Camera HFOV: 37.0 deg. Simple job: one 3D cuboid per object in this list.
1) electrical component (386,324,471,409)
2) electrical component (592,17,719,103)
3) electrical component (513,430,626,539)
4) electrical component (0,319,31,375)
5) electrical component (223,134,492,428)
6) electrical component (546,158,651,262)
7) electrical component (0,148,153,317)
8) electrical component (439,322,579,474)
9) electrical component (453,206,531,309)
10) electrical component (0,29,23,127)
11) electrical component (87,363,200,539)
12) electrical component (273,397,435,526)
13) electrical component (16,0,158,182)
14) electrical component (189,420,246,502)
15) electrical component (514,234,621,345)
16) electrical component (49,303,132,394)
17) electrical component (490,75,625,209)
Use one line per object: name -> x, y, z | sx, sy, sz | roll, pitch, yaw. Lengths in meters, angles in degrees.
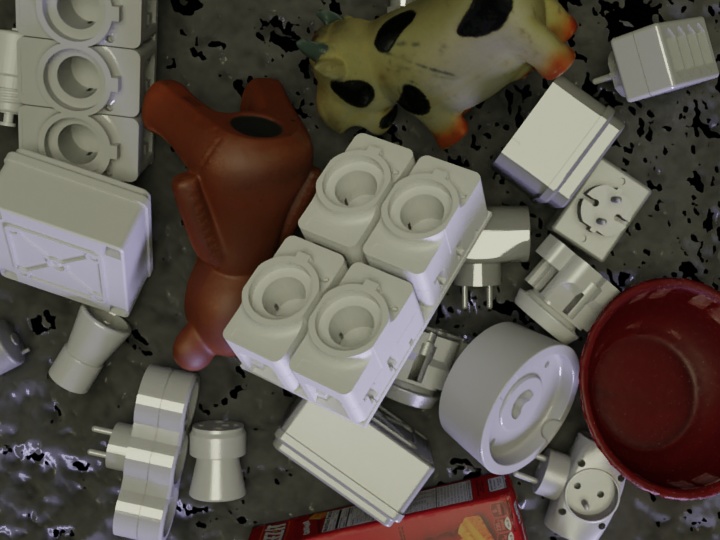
electrical component -> 0.041, 0.070, 0.823 | 0.078, 0.058, 0.057 | 19, 96, -11
electrical component -> 0.209, -0.150, 0.794 | 0.076, 0.083, 0.047 | -14, 95, 42
electrical component -> 0.159, 0.162, 0.831 | 0.079, 0.044, 0.077 | 20, 95, 1
electrical component -> -0.302, 0.070, 0.847 | 0.078, 0.040, 0.040 | -27, 93, 4
electrical component -> 0.000, 0.000, 0.754 | 0.105, 0.060, 0.186 | 22, 67, 25
electrical component -> 0.180, -0.045, 0.798 | 0.047, 0.076, 0.065 | 34, 95, 0
electrical component -> -0.213, -0.025, 0.798 | 0.109, 0.108, 0.056 | 19, 59, 1
electrical component -> 0.106, 0.090, 0.801 | 0.060, 0.108, 0.108 | 32, 97, 39
electrical component -> 0.089, -0.009, 0.821 | 0.077, 0.044, 0.079 | -1, 95, 3
electrical component -> -0.267, -0.150, 0.828 | 0.040, 0.040, 0.078 | 9, 95, 2
electrical component -> -0.176, 0.140, 0.841 | 0.074, 0.052, 0.138 | 12, 96, 1
electrical component -> -0.004, 0.128, 0.804 | 0.109, 0.108, 0.056 | 35, 93, -1
electrical component -> -0.201, -0.147, 0.792 | 0.089, 0.061, 0.150 | 7, 113, 2
electrical component -> -0.111, 0.149, 0.843 | 0.045, 0.045, 0.055 | 1, 94, 3
electrical component -> 0.155, 0.019, 0.812 | 0.078, 0.058, 0.057 | 37, 97, -22
electrical component -> -0.214, 0.064, 0.843 | 0.044, 0.044, 0.065 | 33, 100, 0
electrical component -> 0.141, -0.089, 0.778 | 0.057, 0.113, 0.078 | 36, 95, 2
